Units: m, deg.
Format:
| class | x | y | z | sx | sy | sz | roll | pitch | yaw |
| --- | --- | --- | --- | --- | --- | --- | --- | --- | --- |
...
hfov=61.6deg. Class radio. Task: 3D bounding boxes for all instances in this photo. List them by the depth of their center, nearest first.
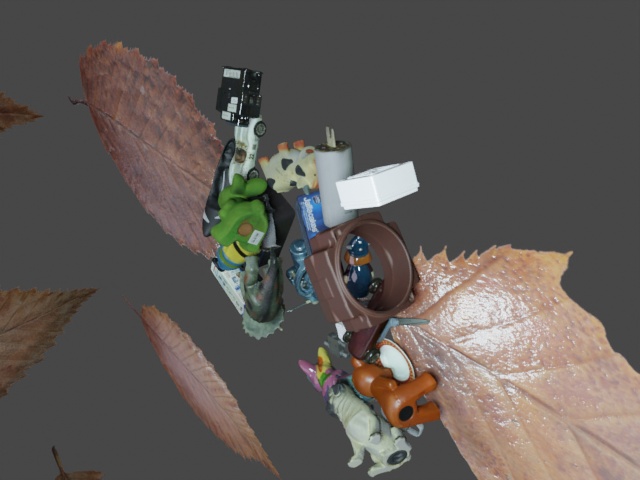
| class | x | y | z | sx | sy | sz | roll | pitch | yaw |
| --- | --- | --- | --- | --- | --- | --- | --- | --- | --- |
| radio | -0.152 | -0.039 | 1.426 | 0.131 | 0.073 | 0.229 | 52 | 144 | 20 |

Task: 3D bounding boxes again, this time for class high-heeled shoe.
| class | x | y | z | sx | sy | sz | roll | pitch | yaw |
| --- | --- | --- | --- | --- | --- | --- | --- | --- | --- |
| high-heeled shoe | -0.250 | -0.136 | 1.379 | 0.086 | 0.249 | 0.145 | 15 | 154 | 10 |

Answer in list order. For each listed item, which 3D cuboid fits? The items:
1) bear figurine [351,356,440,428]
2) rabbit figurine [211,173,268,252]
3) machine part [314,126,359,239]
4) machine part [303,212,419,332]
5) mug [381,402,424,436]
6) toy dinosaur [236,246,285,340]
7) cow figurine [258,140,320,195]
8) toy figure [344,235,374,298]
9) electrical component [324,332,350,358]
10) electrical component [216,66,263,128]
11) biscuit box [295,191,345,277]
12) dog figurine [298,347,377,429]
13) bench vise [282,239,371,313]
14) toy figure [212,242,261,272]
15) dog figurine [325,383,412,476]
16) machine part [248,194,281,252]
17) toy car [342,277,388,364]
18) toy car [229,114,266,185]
| class | x | y | z | sx | sy | sz | roll | pitch | yaw |
| --- | --- | --- | --- | --- | --- | --- | --- | --- | --- |
| bear figurine | 0.157 | 0.324 | 1.185 | 0.196 | 0.132 | 0.120 | -145 | 40 | -64 |
| rabbit figurine | -0.194 | -0.079 | 1.249 | 0.170 | 0.121 | 0.159 | 54 | 127 | 46 |
| machine part | 0.036 | -0.112 | 1.103 | 0.079 | 0.079 | 0.242 | 22 | 128 | 46 |
| machine part | 0.084 | 0.058 | 1.030 | 0.087 | 0.201 | 0.201 | -23 | 89 | 52 |
| mug | 0.192 | 0.417 | 1.257 | 0.110 | 0.081 | 0.107 | 28 | 144 | 22 |
| toy dinosaur | -0.145 | 0.149 | 1.377 | 0.404 | 0.131 | 0.192 | 115 | 145 | -75 |
| cow figurine | -0.053 | -0.153 | 1.195 | 0.195 | 0.085 | 0.127 | -17 | 92 | 55 |
| toy figure | 0.082 | 0.053 | 1.163 | 0.058 | 0.064 | 0.154 | 24 | 129 | 43 |
| electrical component | 0.042 | 0.274 | 1.412 | 0.094 | 0.021 | 0.063 | 21 | 128 | 48 |
| electrical component | -0.189 | -0.333 | 1.253 | 0.115 | 0.058 | 0.134 | 28 | 113 | 47 |
| biscuit box | -0.002 | -0.004 | 1.189 | 0.063 | 0.059 | 0.202 | 113 | 142 | -73 |
| dog figurine | 0.043 | 0.363 | 1.387 | 0.219 | 0.108 | 0.191 | 45 | 146 | 25 |
| bench vise | 0.000 | 0.115 | 1.277 | 0.241 | 0.129 | 0.223 | 41 | 144 | 38 |
| toy figure | -0.213 | 0.028 | 1.405 | 0.089 | 0.082 | 0.180 | 41 | 131 | -4 |
| dog figurine | 0.109 | 0.413 | 1.215 | 0.172 | 0.121 | 0.191 | 39 | -168 | -32 |
| machine part | -0.137 | -0.040 | 1.304 | 0.084 | 0.039 | 0.138 | -6 | 101 | 40 |
| toy car | 0.121 | 0.174 | 1.168 | 0.089 | 0.053 | 0.202 | 38 | 113 | 37 |
| toy car | -0.182 | -0.220 | 1.319 | 0.074 | 0.056 | 0.201 | 27 | 113 | 44 |
